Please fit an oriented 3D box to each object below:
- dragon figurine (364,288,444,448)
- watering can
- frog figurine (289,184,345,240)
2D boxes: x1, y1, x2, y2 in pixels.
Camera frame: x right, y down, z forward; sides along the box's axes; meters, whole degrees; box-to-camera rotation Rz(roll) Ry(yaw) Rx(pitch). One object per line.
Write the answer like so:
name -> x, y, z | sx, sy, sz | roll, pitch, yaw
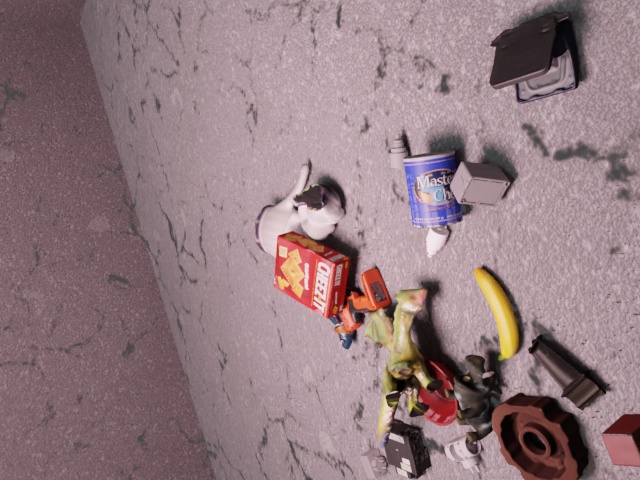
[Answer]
dragon figurine -> 0.166, 0.277, 1.205 | 0.248, 0.122, 0.401 | -110, 32, -47
watering can -> -0.098, -0.059, 1.524 | 0.225, 0.104, 0.344 | 14, 106, 47
frog figurine -> 0.004, -0.070, 1.387 | 0.137, 0.125, 0.156 | 1, 143, 28
